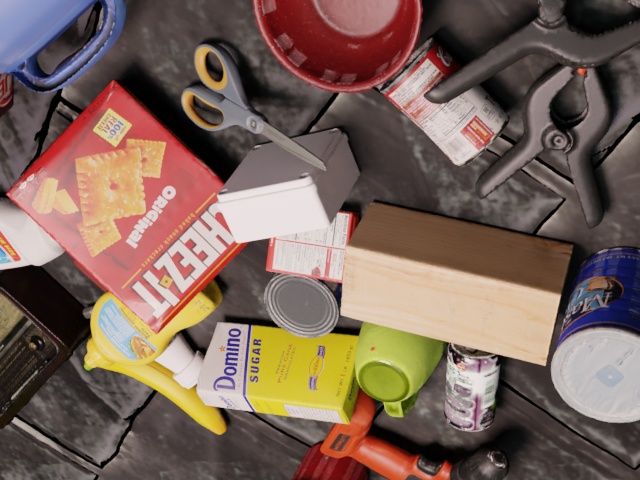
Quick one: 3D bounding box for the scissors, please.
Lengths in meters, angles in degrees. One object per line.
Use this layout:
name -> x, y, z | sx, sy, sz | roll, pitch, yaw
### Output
scissors -> -0.065, -0.132, 1.022 | 0.202, 0.016, 0.096 | 19, 117, 40

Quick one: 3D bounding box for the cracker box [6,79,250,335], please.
cracker box -> -0.188, -0.034, 1.103 | 0.213, 0.072, 0.164 | 44, 93, -7

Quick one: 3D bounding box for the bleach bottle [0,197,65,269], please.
bleach bottle -> -0.395, -0.013, 1.255 | 0.251, 0.068, 0.102 | -5, 119, 22

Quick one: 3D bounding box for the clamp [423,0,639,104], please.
clamp -> 0.186, -0.183, 0.894 | 0.210, 0.036, 0.164 | 11, 102, 7

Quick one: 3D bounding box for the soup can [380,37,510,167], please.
soup can -> 0.113, -0.124, 0.967 | 0.102, 0.068, 0.069 | 43, 127, -9

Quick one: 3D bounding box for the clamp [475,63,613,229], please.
clamp -> 0.224, -0.088, 0.963 | 0.120, 0.039, 0.172 | 20, 125, -2

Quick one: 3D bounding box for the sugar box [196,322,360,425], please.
sugar box -> -0.043, 0.145, 1.186 | 0.176, 0.093, 0.048 | 5, 147, 18

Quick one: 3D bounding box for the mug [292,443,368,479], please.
mug -> 0.018, 0.302, 1.269 | 0.117, 0.081, 0.093 | 30, 130, 3

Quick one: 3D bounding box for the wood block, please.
wood block -> 0.133, 0.041, 1.050 | 0.206, 0.090, 0.090 | 13, 126, 14

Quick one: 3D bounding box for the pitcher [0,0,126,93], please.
pitcher -> -0.243, -0.259, 0.994 | 0.243, 0.145, 0.149 | -28, 140, 31

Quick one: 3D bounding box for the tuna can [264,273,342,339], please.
tuna can -> -0.015, 0.063, 1.162 | 0.086, 0.033, 0.086 | 11, 124, 16

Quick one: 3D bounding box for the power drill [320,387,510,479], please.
power drill -> 0.103, 0.242, 1.194 | 0.187, 0.057, 0.185 | 32, 141, 4

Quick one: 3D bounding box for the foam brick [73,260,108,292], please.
foam brick -> -0.227, 0.010, 1.189 | 0.051, 0.078, 0.053 | 44, 127, -10

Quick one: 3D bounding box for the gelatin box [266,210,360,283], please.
gelatin box -> -0.007, 0.001, 1.105 | 0.089, 0.030, 0.073 | 9, 96, 17

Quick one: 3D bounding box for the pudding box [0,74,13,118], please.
pudding box -> -0.361, -0.158, 1.115 | 0.039, 0.113, 0.090 | 16, 126, 8

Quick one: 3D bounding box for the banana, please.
banana -> -0.197, 0.174, 1.310 | 0.198, 0.037, 0.070 | 27, 145, 6

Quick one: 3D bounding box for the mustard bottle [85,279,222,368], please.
mustard bottle -> -0.206, 0.089, 1.222 | 0.192, 0.058, 0.096 | -40, 95, 25

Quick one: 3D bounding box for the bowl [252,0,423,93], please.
bowl -> 0.022, -0.216, 0.949 | 0.162, 0.055, 0.162 | 12, 121, 20

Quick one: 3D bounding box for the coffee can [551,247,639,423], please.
coffee can -> 0.276, 0.085, 0.988 | 0.103, 0.140, 0.103 | 11, 124, 16
